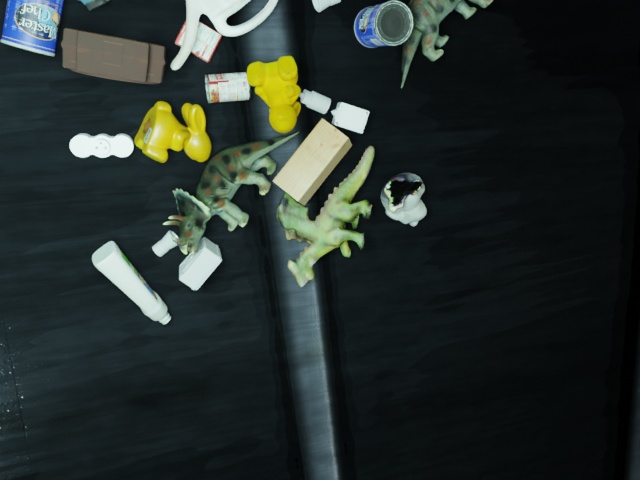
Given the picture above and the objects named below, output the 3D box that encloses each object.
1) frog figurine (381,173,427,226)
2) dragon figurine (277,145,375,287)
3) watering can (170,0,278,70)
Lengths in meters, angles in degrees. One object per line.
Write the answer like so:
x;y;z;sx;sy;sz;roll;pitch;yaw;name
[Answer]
0.249;-0.115;1.479;0.138;0.124;0.157;-58;150;-3;frog figurine
0.004;-0.071;1.408;0.242;0.123;0.409;8;94;-11;dragon figurine
-0.246;-0.558;1.166;0.351;0.104;0.221;-41;114;-15;watering can
